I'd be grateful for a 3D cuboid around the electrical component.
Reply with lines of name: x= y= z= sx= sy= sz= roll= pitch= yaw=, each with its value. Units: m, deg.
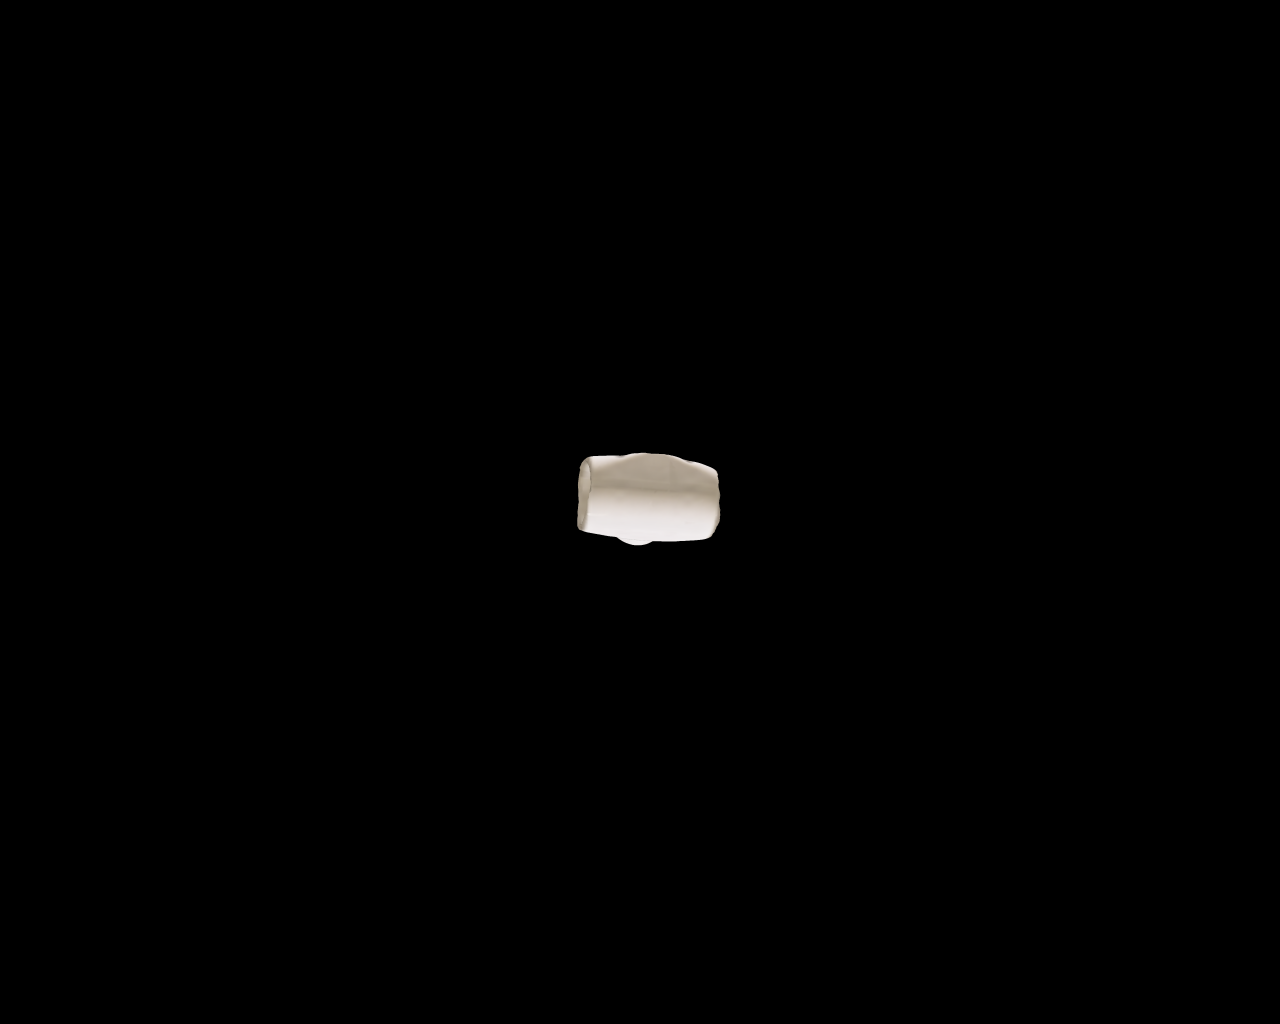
electrical component: x=0.001 y=-0.003 z=0.650 sx=0.077 sy=0.044 sz=0.079 roll=4 pitch=-19 yaw=-12
